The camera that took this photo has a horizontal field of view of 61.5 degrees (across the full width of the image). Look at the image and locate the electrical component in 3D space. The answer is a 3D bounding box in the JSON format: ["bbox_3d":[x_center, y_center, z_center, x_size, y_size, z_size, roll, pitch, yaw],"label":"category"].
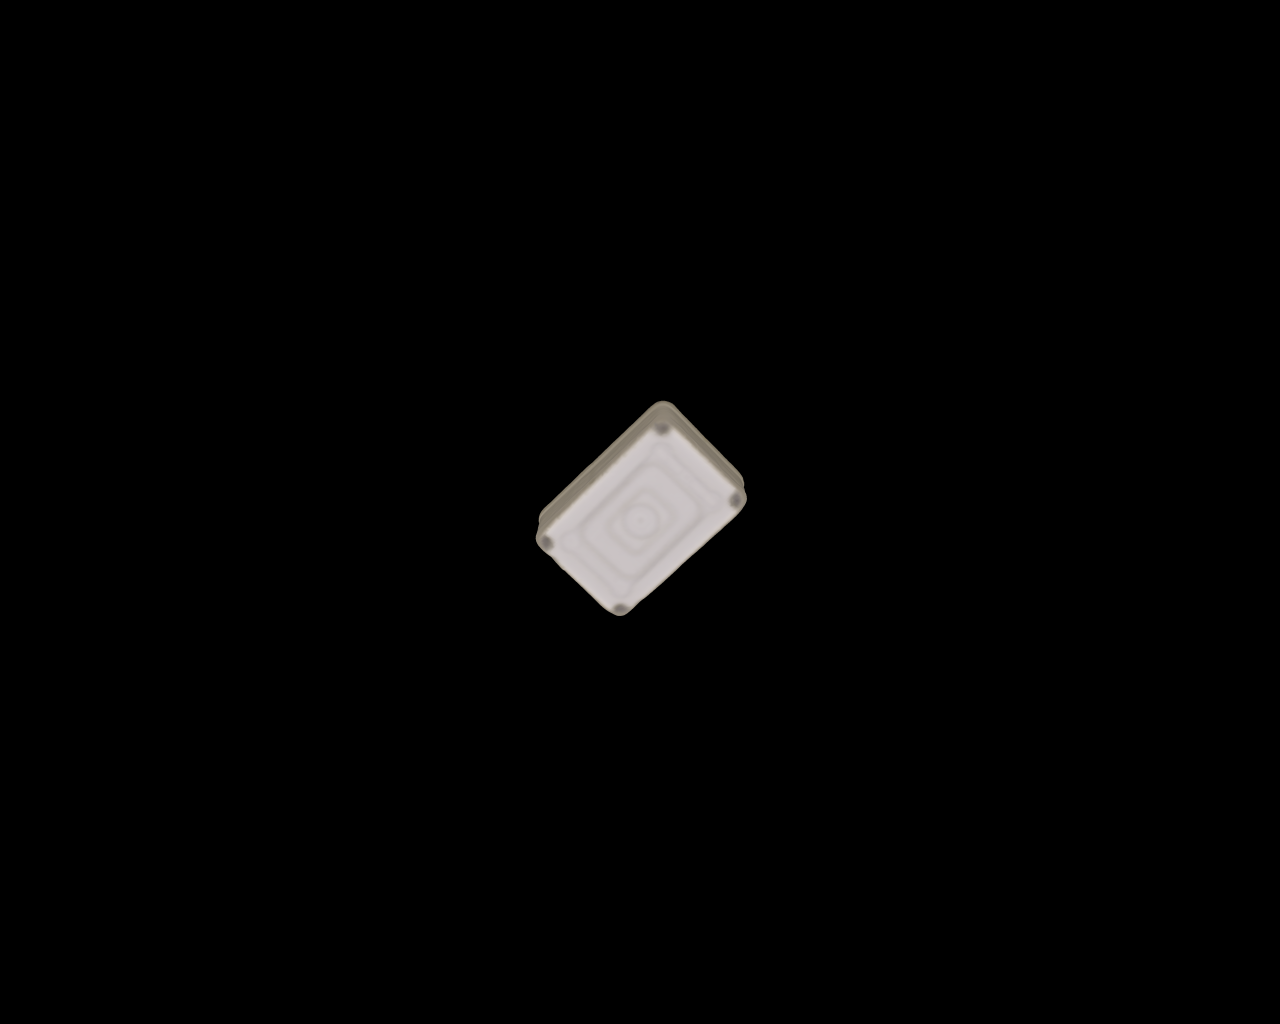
[{"bbox_3d":[0.001,-0.003,0.650,0.113,0.078,0.057,-43,12,11],"label":"electrical component"}]
